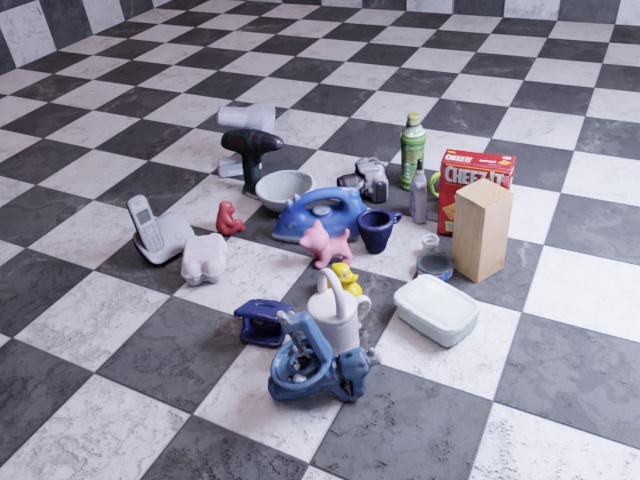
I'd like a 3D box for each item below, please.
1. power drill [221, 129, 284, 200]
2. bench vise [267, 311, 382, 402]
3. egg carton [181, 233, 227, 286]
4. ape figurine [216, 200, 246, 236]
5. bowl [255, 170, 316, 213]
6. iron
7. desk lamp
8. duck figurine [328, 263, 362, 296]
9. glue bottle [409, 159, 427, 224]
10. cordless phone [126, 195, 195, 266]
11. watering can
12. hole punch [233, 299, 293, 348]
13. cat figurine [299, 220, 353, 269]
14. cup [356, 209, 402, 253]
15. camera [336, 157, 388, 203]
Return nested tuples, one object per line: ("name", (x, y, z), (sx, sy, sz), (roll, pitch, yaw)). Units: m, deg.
("power drill", (-0.179, -0.220, 1.614), (0.228, 0.209, 0.076), (22, 45, 32))
("bench vise", (-0.001, 0.197, 1.034), (0.208, 0.220, 0.121), (-16, 38, -14))
("egg carton", (-0.280, 0.045, 1.393), (0.107, 0.069, 0.150), (-8, 37, -3))
("ape figurine", (-0.242, -0.062, 1.511), (0.076, 0.092, 0.077), (-19, 39, -17))
("bowl", (-0.092, -0.123, 1.586), (0.167, 0.075, 0.167), (-3, 37, 3))
("iron", (-0.003, -0.074, 1.456), (0.258, 0.142, 0.118), (-7, 37, -2))
("desk lamp", (-0.226, -0.313, 1.738), (0.203, 0.214, 0.117), (-10, 37, -6))
("duck figurine", (0.043, 0.088, 1.283), (0.104, 0.086, 0.078), (16, 42, 25))
("glue bottle", (0.255, -0.131, 1.472), (0.037, 0.173, 0.078), (-8, 37, -3))
("cordless phone", (-0.401, -0.043, 1.428), (0.093, 0.185, 0.148), (22, 45, 32))
("watering can", (0.018, 0.144, 1.122), (0.100, 0.194, 0.173), (28, 48, 36))
("hole punch", (-0.118, 0.159, 1.205), (0.108, 0.091, 0.101), (7, 39, 16))
("cat figurine", (0.013, 0.005, 1.369), (0.128, 0.118, 0.067), (-10, 37, -5))
("cup", (0.148, -0.020, 1.405), (0.118, 0.095, 0.091), (-19, 39, -17))
("camera", (0.114, -0.173, 1.605), (0.137, 0.101, 0.143), (-10, 37, -5))
